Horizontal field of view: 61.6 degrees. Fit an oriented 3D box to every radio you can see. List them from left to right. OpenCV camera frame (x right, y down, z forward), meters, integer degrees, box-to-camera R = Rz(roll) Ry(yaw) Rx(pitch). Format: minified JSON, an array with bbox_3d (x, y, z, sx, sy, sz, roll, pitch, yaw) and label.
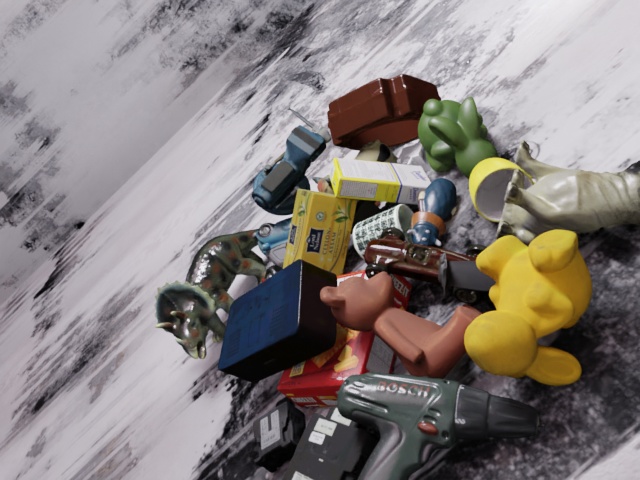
[{"bbox_3d":[-0.068,0.130,0.844,0.229,0.073,0.131,-33,41,42],"label":"radio"}]

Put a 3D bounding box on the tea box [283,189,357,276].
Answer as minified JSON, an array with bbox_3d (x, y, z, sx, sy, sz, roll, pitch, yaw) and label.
[{"bbox_3d":[-0.002,-0.003,0.991,0.068,0.098,0.169,25,107,59],"label":"tea box"}]

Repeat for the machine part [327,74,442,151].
[{"bbox_3d":[0.133,-0.251,1.100,0.201,0.201,0.087,-16,81,40],"label":"machine part"}]

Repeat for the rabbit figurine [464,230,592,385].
[{"bbox_3d":[0.224,0.091,0.609,0.173,0.162,0.122,-38,24,-34],"label":"rabbit figurine"}]

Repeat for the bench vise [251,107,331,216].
[{"bbox_3d":[-0.062,-0.132,1.141,0.223,0.129,0.240,-62,-6,-22],"label":"bench vise"}]

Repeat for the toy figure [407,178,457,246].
[{"bbox_3d":[0.189,-0.038,0.902,0.064,0.057,0.154,10,54,27],"label":"toy figure"}]

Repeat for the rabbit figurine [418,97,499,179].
[{"bbox_3d":[0.252,-0.173,0.926,0.121,0.158,0.170,-32,46,3],"label":"rabbit figurine"}]

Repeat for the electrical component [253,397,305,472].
[{"bbox_3d":[-0.062,0.287,0.834,0.075,0.047,0.119,-33,34,19],"label":"electrical component"}]

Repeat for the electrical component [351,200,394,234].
[{"bbox_3d":[0.085,-0.051,1.030,0.102,0.078,0.045,-59,22,-3],"label":"electrical component"}]

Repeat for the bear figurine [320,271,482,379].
[{"bbox_3d":[0.108,0.096,0.721,0.196,0.120,0.132,42,99,21],"label":"bear figurine"}]

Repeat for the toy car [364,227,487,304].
[{"bbox_3d":[0.162,0.033,0.797,0.202,0.053,0.089,12,50,26],"label":"toy car"}]

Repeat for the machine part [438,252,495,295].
[{"bbox_3d":[0.226,0.044,0.721,0.139,0.039,0.084,-1,40,-7],"label":"machine part"}]

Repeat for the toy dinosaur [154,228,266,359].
[{"bbox_3d":[-0.212,0.073,1.137,0.131,0.192,0.405,-13,44,40],"label":"toy dinosaur"}]

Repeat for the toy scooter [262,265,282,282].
[{"bbox_3d":[-0.084,0.145,1.003,0.135,0.075,0.184,-58,37,18],"label":"toy scooter"}]

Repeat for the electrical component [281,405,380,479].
[{"bbox_3d":[0.025,0.288,0.714,0.115,0.058,0.134,3,55,49],"label":"electrical component"}]

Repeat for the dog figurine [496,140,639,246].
[{"bbox_3d":[0.339,-0.033,0.701,0.191,0.172,0.121,15,71,18],"label":"dog figurine"}]

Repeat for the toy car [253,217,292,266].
[{"bbox_3d":[-0.054,0.013,1.119,0.162,0.109,0.103,-17,64,23],"label":"toy car"}]

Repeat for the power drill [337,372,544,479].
[{"bbox_3d":[0.110,0.251,0.600,0.232,0.085,0.207,11,67,27],"label":"power drill"}]

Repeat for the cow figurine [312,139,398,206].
[{"bbox_3d":[0.072,-0.121,1.084,0.195,0.127,0.086,-49,27,-11],"label":"cow figurine"}]
